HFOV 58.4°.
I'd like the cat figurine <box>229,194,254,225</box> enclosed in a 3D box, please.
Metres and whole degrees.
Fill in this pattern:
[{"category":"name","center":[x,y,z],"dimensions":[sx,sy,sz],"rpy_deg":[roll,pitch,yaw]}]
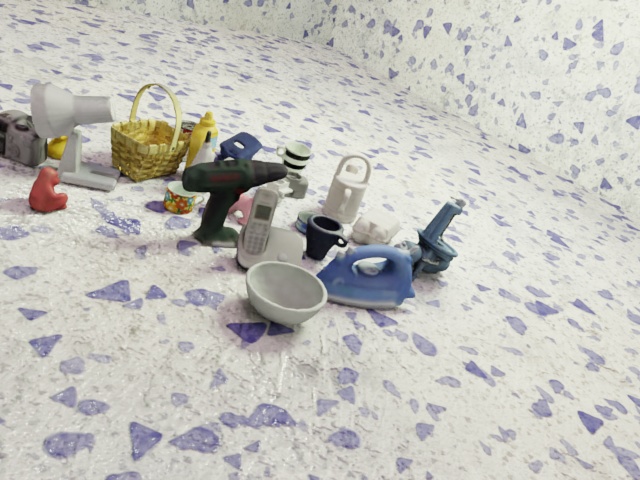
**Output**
[{"category":"cat figurine","center":[-0.201,-0.118,1.432],"dimensions":[0.127,0.118,0.067],"rpy_deg":[30,29,19]}]

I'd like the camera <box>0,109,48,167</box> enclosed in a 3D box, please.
[{"category":"camera","center":[-0.712,-0.260,1.381],"dimensions":[0.143,0.101,0.137],"rpy_deg":[21,28,3]}]

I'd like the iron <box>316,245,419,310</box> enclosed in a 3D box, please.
[{"category":"iron","center":[0.099,0.065,1.268],"dimensions":[0.259,0.141,0.118],"rpy_deg":[4,31,-27]}]

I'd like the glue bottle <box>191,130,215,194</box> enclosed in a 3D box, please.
[{"category":"glue bottle","center":[-0.296,-0.197,1.455],"dimensions":[0.037,0.173,0.078],"rpy_deg":[30,29,19]}]

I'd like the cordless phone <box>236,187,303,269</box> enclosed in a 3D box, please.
[{"category":"cordless phone","center":[-0.098,-0.019,1.248],"dimensions":[0.148,0.185,0.094],"rpy_deg":[10,29,-18]}]

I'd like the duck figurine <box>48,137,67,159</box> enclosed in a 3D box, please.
[{"category":"duck figurine","center":[-0.640,-0.259,1.441],"dimensions":[0.077,0.086,0.104],"rpy_deg":[21,28,4]}]

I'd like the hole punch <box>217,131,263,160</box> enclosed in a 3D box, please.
[{"category":"hole punch","center":[-0.238,-0.267,1.706],"dimensions":[0.108,0.091,0.101],"rpy_deg":[37,32,30]}]

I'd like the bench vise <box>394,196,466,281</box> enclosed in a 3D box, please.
[{"category":"bench vise","center":[0.281,0.001,1.416],"dimensions":[0.121,0.220,0.208],"rpy_deg":[33,31,25]}]

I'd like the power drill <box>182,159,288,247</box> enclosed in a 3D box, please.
[{"category":"power drill","center":[-0.200,-0.090,1.284],"dimensions":[0.230,0.208,0.075],"rpy_deg":[3,32,-28]}]

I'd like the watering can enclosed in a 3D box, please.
[{"category":"watering can","center":[0.079,-0.157,1.600],"dimensions":[0.101,0.194,0.172],"rpy_deg":[7,30,-22]}]

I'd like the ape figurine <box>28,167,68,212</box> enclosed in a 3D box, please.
[{"category":"ape figurine","center":[-0.573,-0.110,1.208],"dimensions":[0.077,0.092,0.076],"rpy_deg":[37,32,30]}]

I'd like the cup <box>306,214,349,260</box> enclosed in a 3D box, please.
[{"category":"cup","center":[0.013,0.005,1.372],"dimensions":[0.117,0.095,0.092],"rpy_deg":[34,31,26]}]

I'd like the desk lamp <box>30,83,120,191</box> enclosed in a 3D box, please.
[{"category":"desk lamp","center":[-0.561,-0.244,1.327],"dimensions":[0.204,0.213,0.117],"rpy_deg":[11,29,-16]}]

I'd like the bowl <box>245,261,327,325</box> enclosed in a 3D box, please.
[{"category":"bowl","center":[-0.073,0.117,1.137],"dimensions":[0.167,0.075,0.167],"rpy_deg":[15,28,-8]}]

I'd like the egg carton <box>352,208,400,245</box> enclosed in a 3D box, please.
[{"category":"egg carton","center":[0.153,-0.031,1.554],"dimensions":[0.107,0.069,0.151],"rpy_deg":[27,29,15]}]
